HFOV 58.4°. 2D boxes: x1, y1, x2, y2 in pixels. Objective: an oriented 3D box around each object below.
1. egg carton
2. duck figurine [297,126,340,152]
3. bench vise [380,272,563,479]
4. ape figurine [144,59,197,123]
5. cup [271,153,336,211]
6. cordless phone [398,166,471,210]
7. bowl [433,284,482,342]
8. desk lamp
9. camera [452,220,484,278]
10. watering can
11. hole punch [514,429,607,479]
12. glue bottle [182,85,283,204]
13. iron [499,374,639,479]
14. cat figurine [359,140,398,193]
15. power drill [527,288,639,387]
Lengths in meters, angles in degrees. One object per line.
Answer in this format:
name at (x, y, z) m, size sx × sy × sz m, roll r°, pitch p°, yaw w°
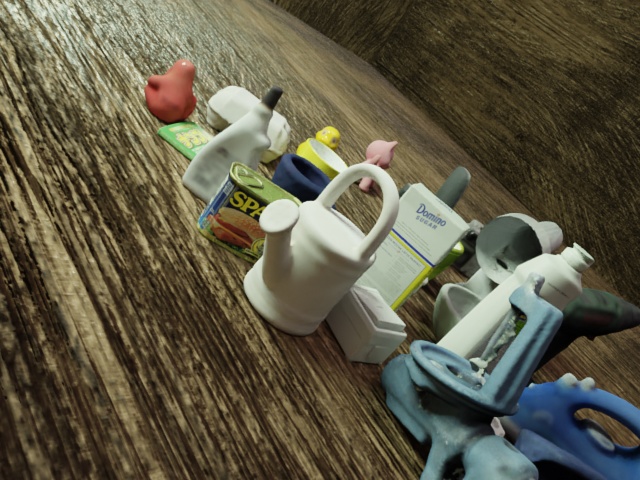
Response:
egg carton at (-0.120, -0.200, 0.980) m, size 0.150 × 0.069 × 0.107 m, roll 34°, pitch 22°, yaw -12°
duck figurine at (0.007, -0.186, 1.135) m, size 0.077 × 0.086 × 0.105 m, roll 40°, pitch 21°, yaw 1°
bench vise at (0.174, 0.151, 0.554) m, size 0.122 × 0.219 × 0.207 m, roll 10°, pitch 35°, yaw -51°
ape figurine at (-0.213, -0.225, 0.848) m, size 0.078 × 0.092 × 0.076 m, roll 31°, pitch 23°, yaw -20°
cup at (-0.031, -0.049, 0.791) m, size 0.092 × 0.095 × 0.117 m, roll 13°, pitch 33°, yaw -48°
cordless phone at (0.222, -0.080, 1.138) m, size 0.094 × 0.185 × 0.147 m, roll 27°, pitch 24°, yaw -29°
bowl at (0.224, 0.147, 0.843) m, size 0.168 × 0.074 × 0.167 m, roll 33°, pitch 22°, yaw -15°
desk lamp at (0.336, 0.048, 1.029) m, size 0.117 × 0.213 × 0.204 m, roll 49°, pitch 24°, yaw 25°
camera at (0.335, 0.011, 1.256) m, size 0.143 × 0.100 × 0.137 m, roll 39°, pitch 21°, yaw -1°
watering can at (0.007, 0.004, 0.610) m, size 0.100 × 0.194 × 0.173 m, roll 45°, pitch 22°, yaw 15°
hole punch at (0.277, 0.269, 0.662) m, size 0.109 × 0.091 × 0.101 m, roll 36°, pitch 21°, yaw -8°
glue bottle at (-0.097, -0.118, 0.712) m, size 0.078 × 0.173 × 0.037 m, roll 38°, pitch 21°, yaw -3°
iron at (0.359, 0.255, 0.755) m, size 0.258 × 0.141 × 0.119 m, roll 39°, pitch 21°, yaw 1°
cat figurine at (0.122, -0.175, 1.258) m, size 0.067 × 0.117 × 0.128 m, roll 39°, pitch 21°, yaw 1°
power drill at (0.371, 0.154, 0.883) m, size 0.230 × 0.208 × 0.075 m, roll 21°, pitch 27°, yaw -39°
